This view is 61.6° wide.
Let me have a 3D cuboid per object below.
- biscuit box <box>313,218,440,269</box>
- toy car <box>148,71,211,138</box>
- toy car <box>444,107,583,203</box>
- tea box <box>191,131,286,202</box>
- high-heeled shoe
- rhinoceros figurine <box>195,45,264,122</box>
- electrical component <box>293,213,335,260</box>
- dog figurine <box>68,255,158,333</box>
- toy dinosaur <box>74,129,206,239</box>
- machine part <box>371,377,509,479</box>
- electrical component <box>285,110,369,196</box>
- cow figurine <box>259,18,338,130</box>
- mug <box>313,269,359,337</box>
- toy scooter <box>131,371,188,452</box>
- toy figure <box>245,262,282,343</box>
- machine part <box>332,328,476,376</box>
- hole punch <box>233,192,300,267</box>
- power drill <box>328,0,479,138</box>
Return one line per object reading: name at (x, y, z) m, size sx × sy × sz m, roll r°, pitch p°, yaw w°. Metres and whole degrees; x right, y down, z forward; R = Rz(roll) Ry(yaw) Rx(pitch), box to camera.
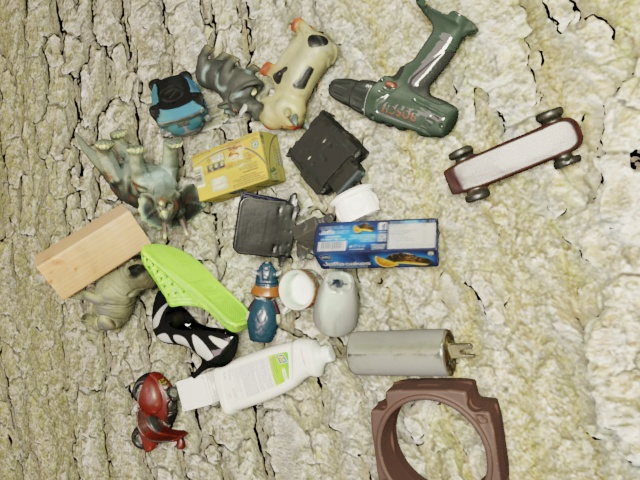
biscuit box at (0.092, 0.008, 0.883) m, size 0.203 × 0.062 × 0.059 m, roll -2°, pitch 60°, yaw 16°
toy car at (-0.284, -0.261, 1.085) m, size 0.109 × 0.102 × 0.162 m, roll -20°, pitch 51°, yaw -9°
toy car at (0.290, -0.125, 0.815) m, size 0.202 × 0.053 × 0.089 m, roll -23°, pitch 91°, yaw 23°
tea box at (-0.159, -0.139, 1.044) m, size 0.170 × 0.068 × 0.098 m, roll -12°, pitch 87°, yaw 27°
high-heeled shoe at (-0.255, 0.161, 1.083) m, size 0.145 × 0.086 × 0.249 m, roll -48°, pitch 60°, yaw 21°
rhinoceros figurine at (-0.172, -0.300, 1.045) m, size 0.190 × 0.073 × 0.112 m, roll 37°, pitch 106°, yaw 22°
electrical component at (-0.004, -0.003, 0.969) m, size 0.102 × 0.078 × 0.045 m, roll -23°, pitch 57°, yaw 20°
dog figurine at (-0.418, 0.125, 1.171) m, size 0.191 × 0.121 × 0.172 m, roll -9°, pitch 132°, yaw 17°
toy dinosaur at (-0.385, -0.125, 1.141) m, size 0.405 × 0.131 × 0.192 m, roll 19°, pitch 121°, yaw 40°
machine part at (0.190, 0.328, 0.861) m, size 0.201 × 0.087 × 0.201 m, roll -8°, pitch 89°, yaw 28°
electrical component at (0.018, -0.145, 0.957) m, size 0.134 × 0.058 × 0.115 m, roll 49°, pitch 114°, yaw 19°
cow figurine at (-0.041, -0.282, 0.972) m, size 0.127 × 0.085 × 0.195 m, roll 42°, pitch 104°, yaw 19°
mug at (0.033, 0.095, 0.924) m, size 0.081 × 0.109 × 0.107 m, roll 10°, pitch 140°, yaw 4°
toy scooter at (-0.338, 0.378, 1.150) m, size 0.135 × 0.075 × 0.183 m, roll 13°, pitch 100°, yaw 27°
toy figure at (-0.107, 0.118, 1.029) m, size 0.058 × 0.064 × 0.154 m, roll 4°, pitch 88°, yaw 65°
machine part at (0.134, 0.187, 0.892) m, size 0.243 × 0.079 × 0.079 m, roll -8°, pitch 87°, yaw 28°
hole punch at (-0.106, -0.029, 1.014) m, size 0.116 × 0.092 × 0.142 m, roll 8°, pitch 97°, yaw -16°
power drill at (0.141, -0.284, 0.876) m, size 0.232 × 0.086 × 0.207 m, roll 34°, pitch 103°, yaw 21°
